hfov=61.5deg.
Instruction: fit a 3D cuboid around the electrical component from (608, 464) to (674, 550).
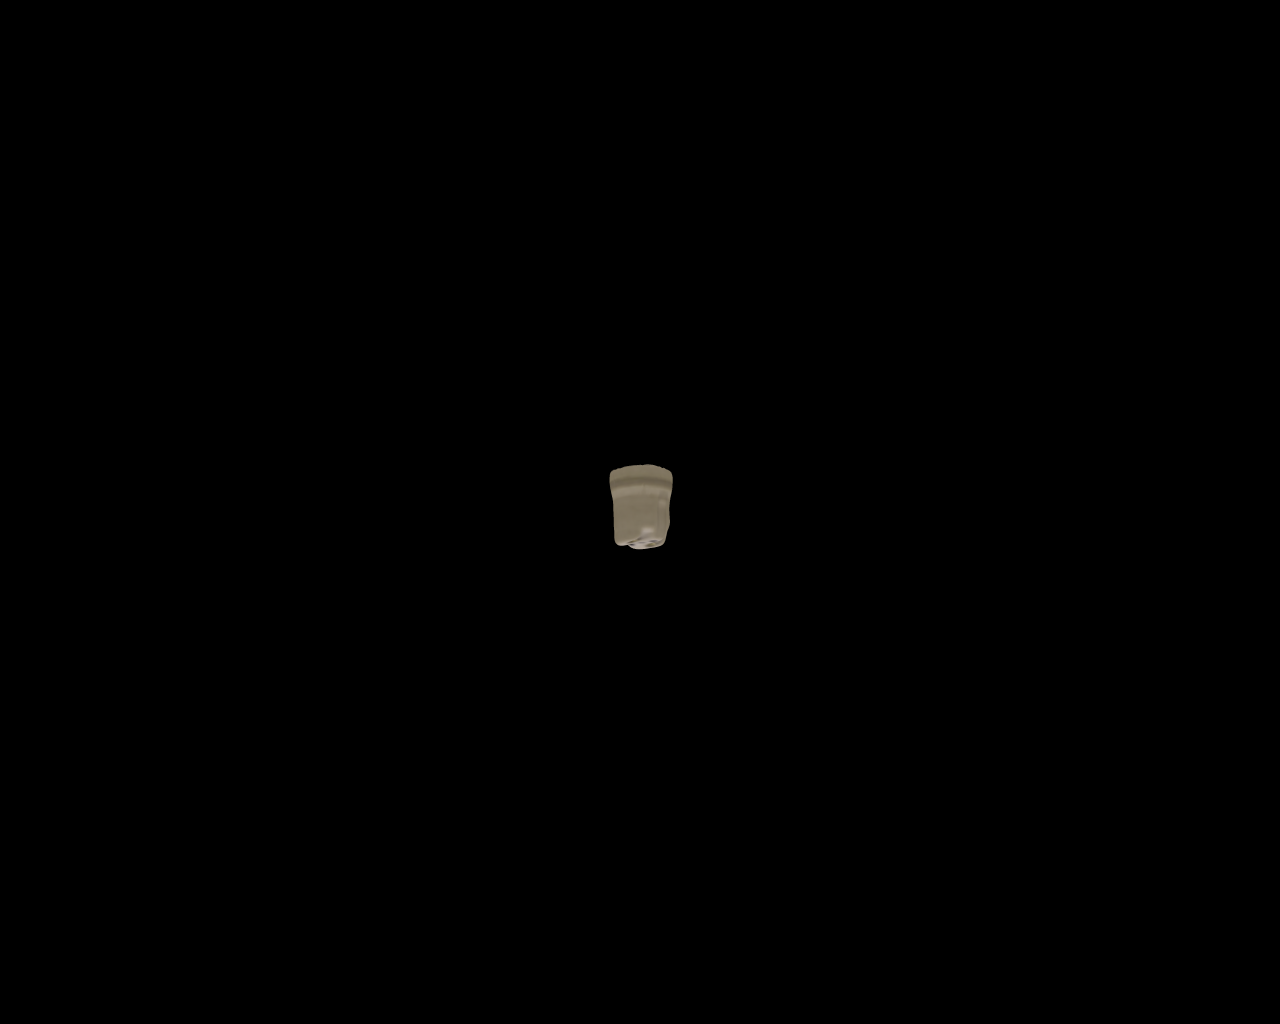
[{"bbox_3d":[0.001,-0.003,0.650,0.040,0.046,0.040,0,-11,0],"label":"electrical component"}]
